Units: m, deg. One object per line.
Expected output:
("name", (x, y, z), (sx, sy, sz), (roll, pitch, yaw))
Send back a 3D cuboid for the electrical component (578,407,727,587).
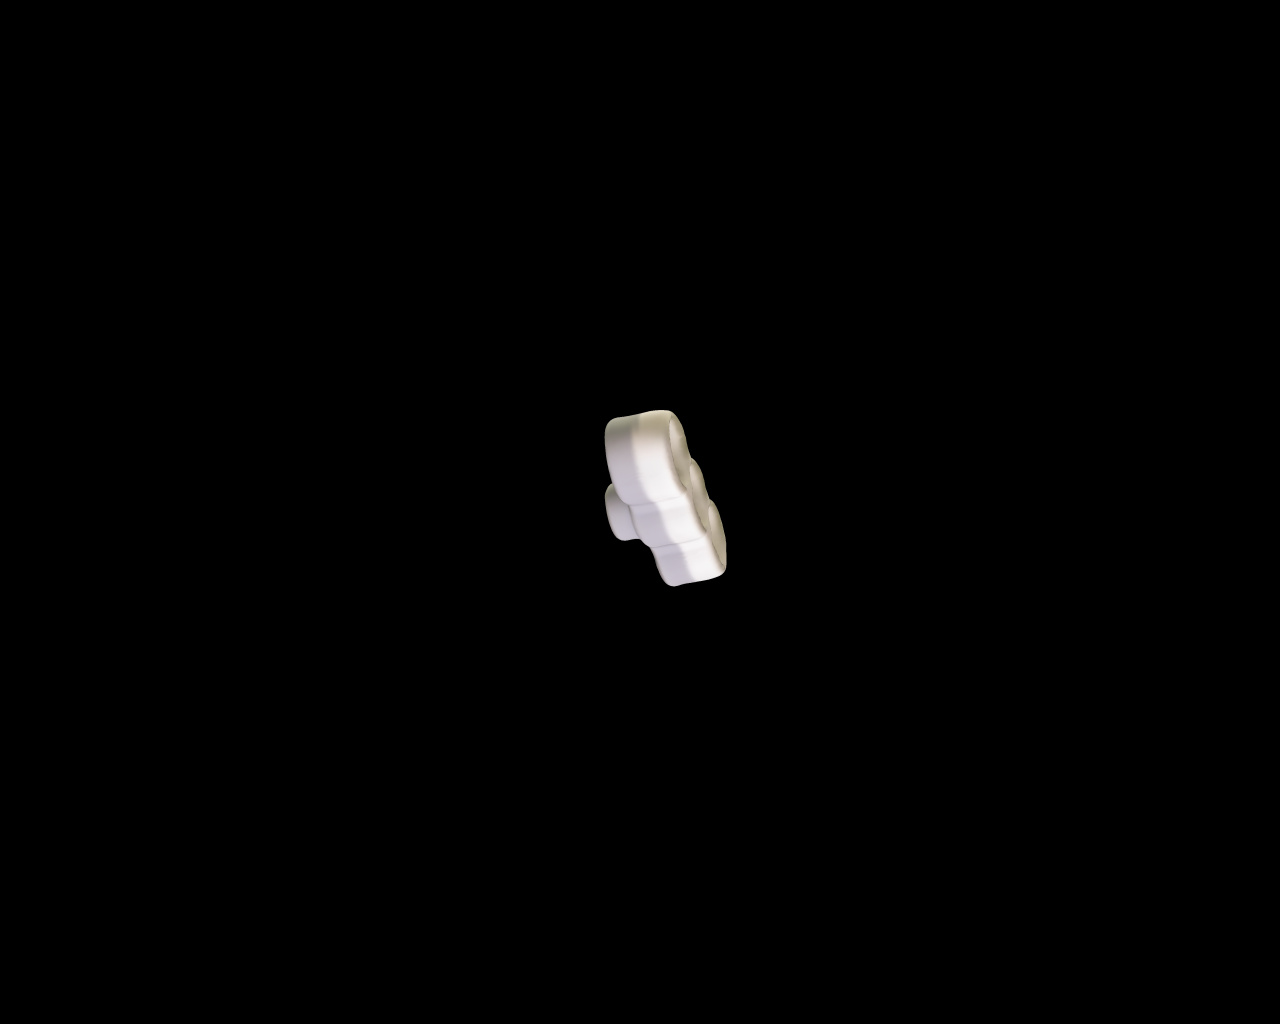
("electrical component", (0.001, -0.003, 0.650), (0.074, 0.052, 0.138), (-11, -39, 14))
